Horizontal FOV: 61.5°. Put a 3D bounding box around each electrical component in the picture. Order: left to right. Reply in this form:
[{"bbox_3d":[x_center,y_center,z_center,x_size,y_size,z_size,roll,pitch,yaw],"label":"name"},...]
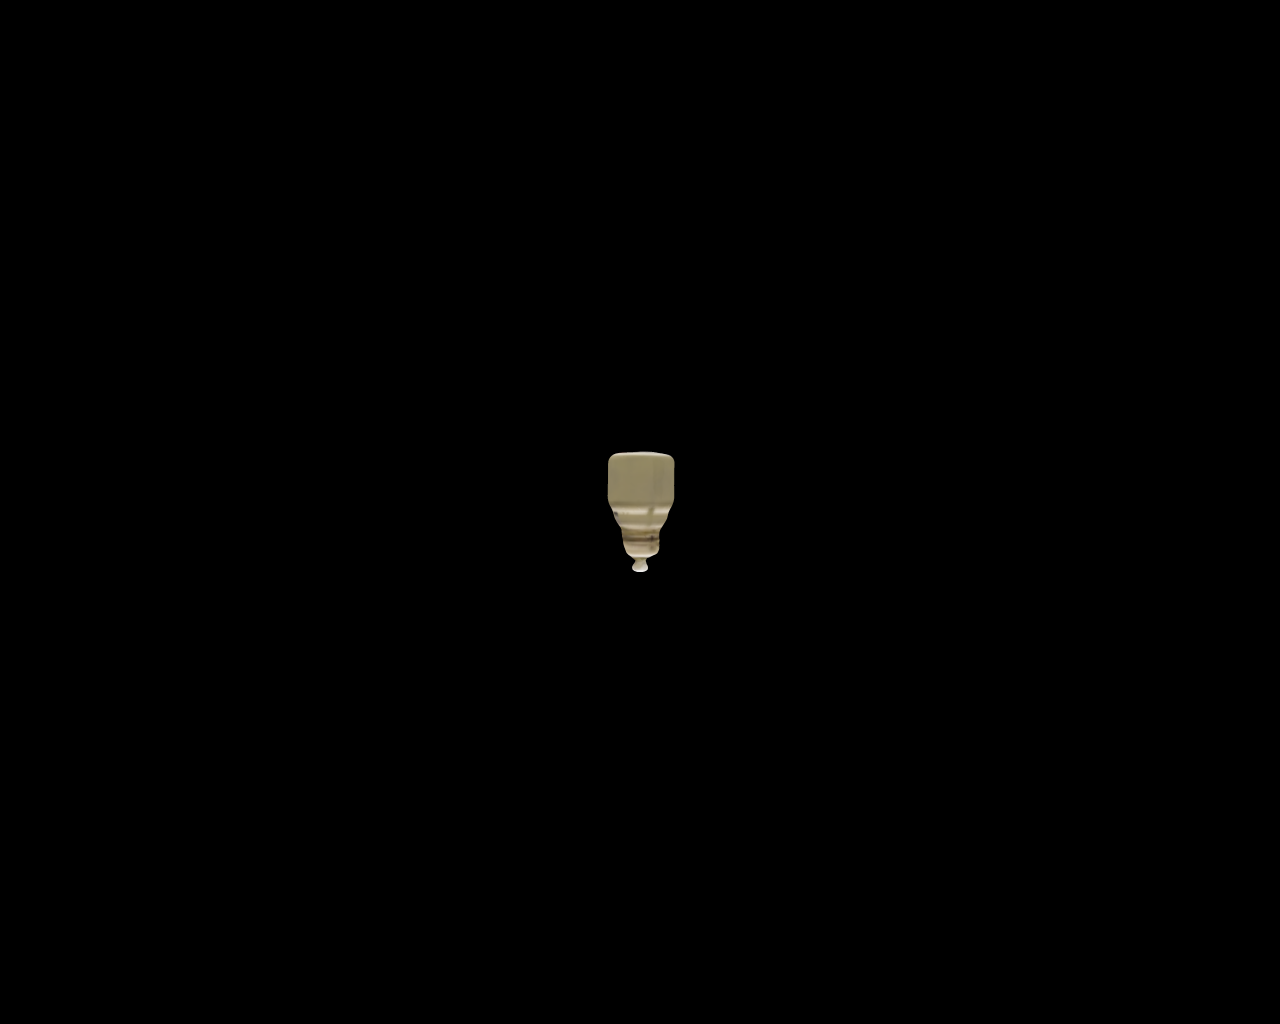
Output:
[{"bbox_3d":[0.001,-0.003,0.650,0.040,0.078,0.040,0,2,0],"label":"electrical component"}]
